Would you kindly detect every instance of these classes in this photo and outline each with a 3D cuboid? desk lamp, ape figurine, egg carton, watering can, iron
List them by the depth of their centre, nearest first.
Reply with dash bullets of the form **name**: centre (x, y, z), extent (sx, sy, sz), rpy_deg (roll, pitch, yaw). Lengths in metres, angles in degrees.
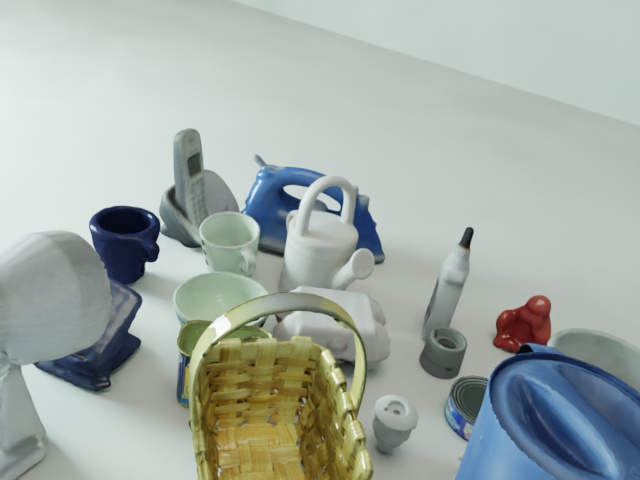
- **desk lamp**: centre (-0.291, 0.111, 0.500), extent (0.117, 0.213, 0.204), rpy_deg (24, 33, 20)
- **egg carton**: centre (0.014, 0.115, 0.739), extent (0.150, 0.069, 0.107), rpy_deg (7, 31, -9)
- **watering can**: centre (0.009, 0.002, 0.802), extent (0.172, 0.194, 0.101), rpy_deg (26, 34, 23)
- **ape figurine**: centre (0.297, 0.117, 0.812), extent (0.076, 0.092, 0.077), rpy_deg (-7, 35, -29)
- **iron**: centre (-0.005, -0.051, 0.938), extent (0.258, 0.141, 0.118), rpy_deg (13, 31, 2)

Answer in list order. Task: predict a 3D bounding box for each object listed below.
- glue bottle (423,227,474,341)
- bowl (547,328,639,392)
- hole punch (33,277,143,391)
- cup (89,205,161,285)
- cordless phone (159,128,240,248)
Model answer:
- **glue bottle**: centre (0.181, 0.058, 0.790), extent (0.037, 0.173, 0.078), rpy_deg (16, 31, 8)
- **bowl**: centre (0.358, 0.192, 0.725), extent (0.167, 0.075, 0.167), rpy_deg (9, 31, -5)
- **hole punch**: centre (-0.265, 0.099, 0.649), extent (0.108, 0.091, 0.101), rpy_deg (18, 31, 11)
- **cup**: centre (-0.257, 0.018, 0.782), extent (0.117, 0.095, 0.092), rpy_deg (31, 36, 30)
- **cordless phone**: centre (-0.185, -0.094, 0.903), extent (0.094, 0.185, 0.148), rpy_deg (18, 31, 11)
